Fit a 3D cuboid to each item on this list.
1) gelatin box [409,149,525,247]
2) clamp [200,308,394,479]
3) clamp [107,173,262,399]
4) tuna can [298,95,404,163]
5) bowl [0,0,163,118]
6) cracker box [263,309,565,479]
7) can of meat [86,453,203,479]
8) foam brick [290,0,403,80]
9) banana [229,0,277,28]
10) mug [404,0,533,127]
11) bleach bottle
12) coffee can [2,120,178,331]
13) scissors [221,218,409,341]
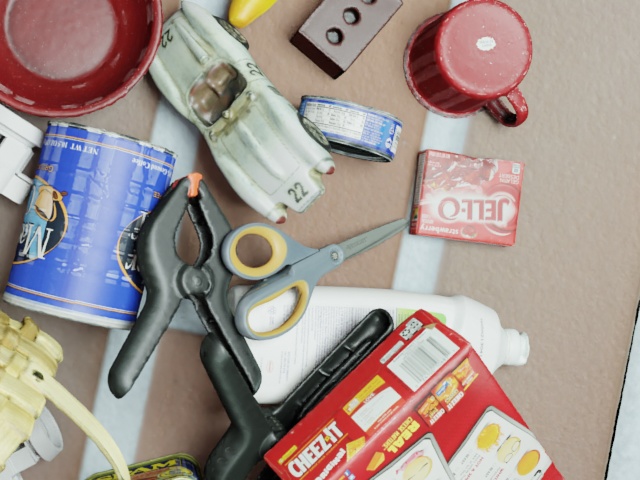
[{"bbox_3d":[0.125,-0.035,0.904,0.089,0.030,0.073,8,88,-9],"label":"gelatin box"},{"bbox_3d":[-0.027,0.140,0.806,0.164,0.036,0.210,-11,128,-32],"label":"clamp"},{"bbox_3d":[-0.106,0.038,0.781,0.120,0.039,0.171,-6,84,-40],"label":"clamp"},{"bbox_3d":[0.022,-0.089,0.859,0.086,0.086,0.034,15,89,-9],"label":"tuna can"},{"bbox_3d":[-0.205,-0.173,0.838,0.162,0.055,0.162,0,90,-10],"label":"bowl"},{"bbox_3d":[0.079,0.177,0.825,0.164,0.072,0.213,-44,131,-7],"label":"cracker box"},{"bbox_3d":[-0.137,0.210,0.831,0.102,0.084,0.057,-12,91,-9],"label":"can of meat"},{"bbox_3d":[0.021,-0.179,0.877,0.053,0.051,0.078,39,84,-7],"label":"foam brick"},{"bbox_3d":[0.000,-0.243,0.869,0.198,0.070,0.037,-34,125,-3],"label":"banana"},{"bbox_3d":[0.131,-0.142,0.879,0.093,0.081,0.117,-37,95,-8],"label":"mug"},{"bbox_3d":[0.049,0.091,0.875,0.250,0.068,0.102,4,90,-12],"label":"bleach bottle"},{"bbox_3d":[-0.175,-0.010,0.817,0.102,0.103,0.140,14,87,-9],"label":"coffee can"},{"bbox_3d":[-0.006,0.001,0.837,0.201,0.016,0.096,-43,109,-38],"label":"scissors"}]
